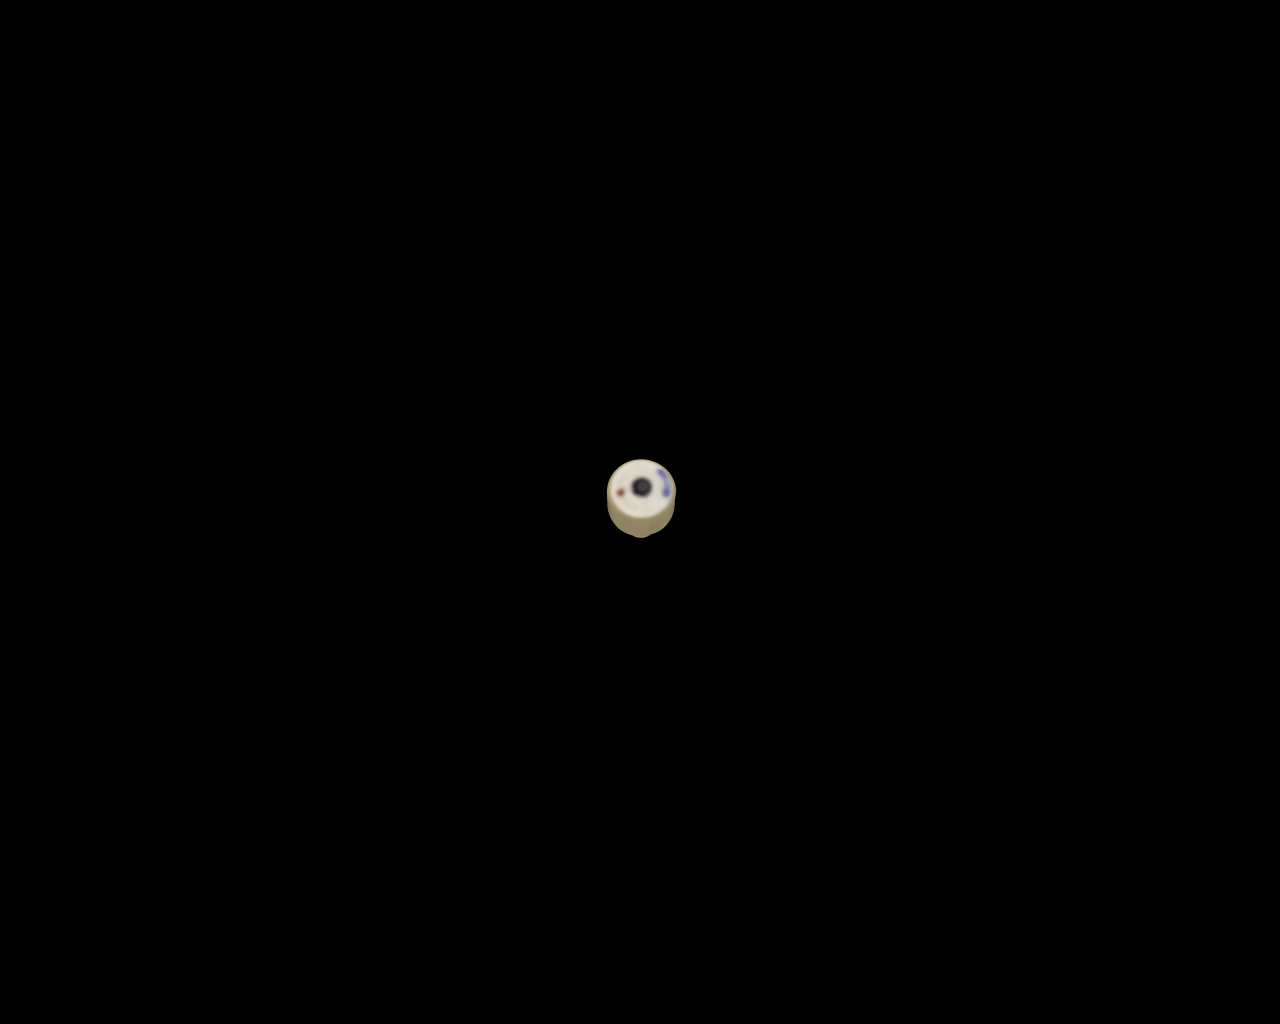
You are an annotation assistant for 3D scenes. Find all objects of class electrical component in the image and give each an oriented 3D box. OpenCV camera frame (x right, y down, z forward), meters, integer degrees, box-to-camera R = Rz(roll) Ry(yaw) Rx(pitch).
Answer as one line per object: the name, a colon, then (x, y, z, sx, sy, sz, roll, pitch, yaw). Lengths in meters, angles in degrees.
electrical component: (0.001, -0.003, 0.650, 0.040, 0.040, 0.078, 0, -20, 0)
